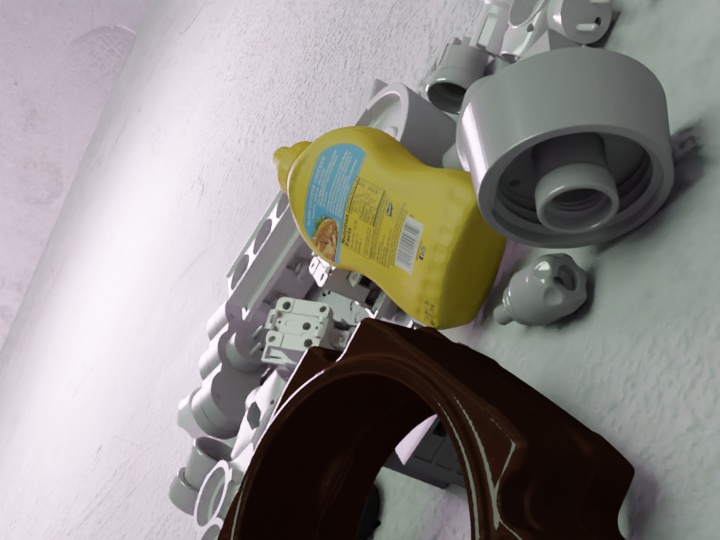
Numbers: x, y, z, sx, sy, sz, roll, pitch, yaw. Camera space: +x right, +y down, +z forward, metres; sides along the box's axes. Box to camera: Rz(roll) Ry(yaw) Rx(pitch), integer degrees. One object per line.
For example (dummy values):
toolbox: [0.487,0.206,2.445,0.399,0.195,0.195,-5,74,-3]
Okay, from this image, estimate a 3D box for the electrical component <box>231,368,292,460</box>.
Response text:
electrical component: [-0.069,0.114,0.849,0.077,0.043,0.079,-62,23,7]

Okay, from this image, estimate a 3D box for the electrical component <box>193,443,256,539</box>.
electrical component: [-0.081,0.209,0.756,0.089,0.062,0.150,-50,27,33]

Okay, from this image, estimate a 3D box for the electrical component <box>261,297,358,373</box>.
electrical component: [-0.036,0.050,0.800,0.081,0.063,0.042,7,67,23]

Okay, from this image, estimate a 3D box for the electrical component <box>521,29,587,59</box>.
electrical component: [0.120,-0.093,0.635,0.056,0.050,0.089,-45,30,40]

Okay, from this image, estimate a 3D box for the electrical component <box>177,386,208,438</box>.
electrical component: [-0.140,0.127,0.994,0.062,0.043,0.043,-41,33,43]

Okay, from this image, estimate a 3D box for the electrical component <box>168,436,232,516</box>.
electrical component: [-0.135,0.178,0.928,0.055,0.045,0.045,-60,23,13]

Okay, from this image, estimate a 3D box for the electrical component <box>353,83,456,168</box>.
electrical component: [0.030,-0.078,0.804,0.108,0.060,0.108,-48,28,36]

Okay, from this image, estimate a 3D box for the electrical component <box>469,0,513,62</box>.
electrical component: [0.103,-0.177,0.774,0.046,0.040,0.040,-68,22,8]

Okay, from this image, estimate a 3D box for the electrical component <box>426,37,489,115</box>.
electrical component: [0.075,-0.146,0.806,0.040,0.040,0.046,-28,37,56]

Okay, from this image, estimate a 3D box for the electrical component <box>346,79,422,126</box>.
electrical component: [0.026,-0.120,0.874,0.077,0.047,0.065,-30,41,54]

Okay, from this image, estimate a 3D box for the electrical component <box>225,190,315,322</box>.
electrical component: [-0.060,-0.018,0.939,0.121,0.063,0.078,-55,24,23]

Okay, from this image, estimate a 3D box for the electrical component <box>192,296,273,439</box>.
electrical component: [-0.104,0.075,0.955,0.074,0.052,0.138,-44,30,41]

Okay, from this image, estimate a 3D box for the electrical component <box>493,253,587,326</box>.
electrical component: [0.097,0.015,0.598,0.061,0.035,0.035,-37,35,52]

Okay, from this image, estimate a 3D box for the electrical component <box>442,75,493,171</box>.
electrical component: [0.081,-0.077,0.712,0.079,0.044,0.077,-46,29,38]

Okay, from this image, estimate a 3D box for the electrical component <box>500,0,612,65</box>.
electrical component: [0.133,-0.163,0.685,0.077,0.044,0.079,-64,23,2]

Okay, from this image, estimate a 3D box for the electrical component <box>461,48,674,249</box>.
electrical component: [0.108,-0.054,0.554,0.108,0.108,0.060,-43,38,43]

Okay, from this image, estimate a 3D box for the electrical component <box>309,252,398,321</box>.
electrical component: [0.000,0.000,0.788,0.042,0.064,0.081,-61,22,10]
